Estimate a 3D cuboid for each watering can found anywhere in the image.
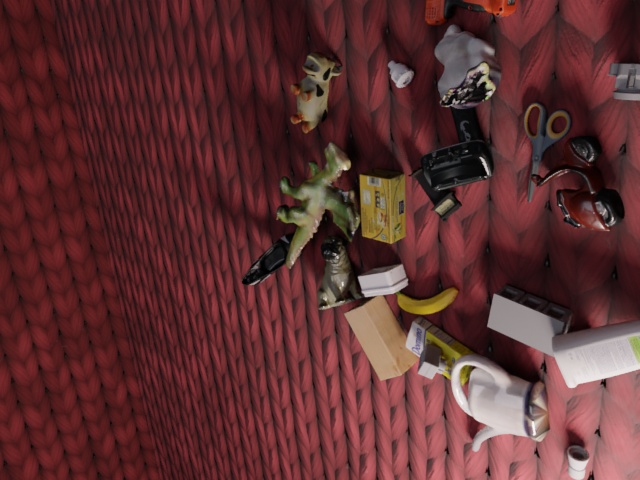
[{"bbox_3d":[0.426,0.408,1.215,0.225,0.341,0.106,7,37,40],"label":"watering can"}]

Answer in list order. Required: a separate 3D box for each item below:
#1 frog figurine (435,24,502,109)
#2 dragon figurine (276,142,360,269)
[{"bbox_3d":[0.291,-0.351,1.046,0.122,0.163,0.134,8,-38,-18],"label":"frog figurine"},{"bbox_3d":[0.004,-0.070,1.383,0.123,0.403,0.245,-13,28,-39],"label":"dragon figurine"}]
